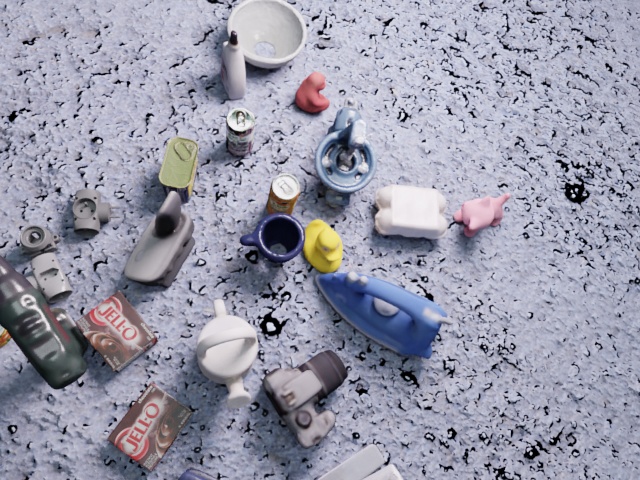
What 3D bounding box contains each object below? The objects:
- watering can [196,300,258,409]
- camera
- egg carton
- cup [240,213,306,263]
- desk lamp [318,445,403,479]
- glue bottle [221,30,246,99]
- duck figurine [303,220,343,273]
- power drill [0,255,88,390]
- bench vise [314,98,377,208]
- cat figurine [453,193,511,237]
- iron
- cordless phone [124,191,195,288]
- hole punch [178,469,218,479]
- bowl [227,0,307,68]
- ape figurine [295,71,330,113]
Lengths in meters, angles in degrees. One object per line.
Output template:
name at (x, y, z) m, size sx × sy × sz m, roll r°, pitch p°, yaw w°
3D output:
watering can at (-0.147, 0.182, 0.935) m, size 0.101 × 0.194 × 0.173 m, roll -33°, pitch 79°, yaw -19°
camera at (-0.010, 0.262, 0.982) m, size 0.137 × 0.100 × 0.143 m, roll -32°, pitch 79°, yaw -19°
egg carton at (0.181, -0.054, 1.145) m, size 0.150 × 0.069 × 0.107 m, roll 4°, pitch 70°, yaw -9°
cup at (-0.090, 0.009, 1.059) m, size 0.118 × 0.095 × 0.091 m, roll -5°, pitch 72°, yaw -12°
desk lamp at (0.047, 0.407, 0.881) m, size 0.203 × 0.213 × 0.118 m, roll -29°, pitch 78°, yaw -18°
glue bottle at (-0.172, -0.355, 1.130) m, size 0.037 × 0.173 × 0.078 m, roll -20°, pitch 75°, yaw -16°
duck figurine at (0.010, 0.004, 1.084) m, size 0.078 × 0.086 × 0.104 m, roll -17°, pitch 75°, yaw -15°
power drill at (-0.438, 0.133, 0.891) m, size 0.076 × 0.208 × 0.229 m, roll -37°, pitch 81°, yaw -19°
bench vise at (0.045, -0.190, 1.087) m, size 0.121 × 0.219 × 0.207 m, roll -9°, pitch 73°, yaw -13°
cat figurine at (0.327, -0.058, 1.147) m, size 0.128 × 0.117 × 0.067 m, roll -27°, pitch 77°, yaw -18°
iron at (0.114, 0.111, 1.036) m, size 0.258 × 0.141 × 0.119 m, roll 27°, pitch 68°, yaw 0°
cordless phone at (-0.278, -0.003, 0.981) m, size 0.094 × 0.185 × 0.148 m, roll 22°, pitch 68°, yaw -2°
hole punch at (-0.187, 0.425, 0.897) m, size 0.108 × 0.091 × 0.101 m, roll 26°, pitch 68°, yaw 0°
bowl at (-0.114, -0.428, 1.219) m, size 0.167 × 0.074 × 0.167 m, roll 3°, pitch 70°, yaw -9°
ape figurine at (-0.012, -0.313, 1.188) m, size 0.076 × 0.092 × 0.078 m, roll -6°, pitch 72°, yaw -12°
